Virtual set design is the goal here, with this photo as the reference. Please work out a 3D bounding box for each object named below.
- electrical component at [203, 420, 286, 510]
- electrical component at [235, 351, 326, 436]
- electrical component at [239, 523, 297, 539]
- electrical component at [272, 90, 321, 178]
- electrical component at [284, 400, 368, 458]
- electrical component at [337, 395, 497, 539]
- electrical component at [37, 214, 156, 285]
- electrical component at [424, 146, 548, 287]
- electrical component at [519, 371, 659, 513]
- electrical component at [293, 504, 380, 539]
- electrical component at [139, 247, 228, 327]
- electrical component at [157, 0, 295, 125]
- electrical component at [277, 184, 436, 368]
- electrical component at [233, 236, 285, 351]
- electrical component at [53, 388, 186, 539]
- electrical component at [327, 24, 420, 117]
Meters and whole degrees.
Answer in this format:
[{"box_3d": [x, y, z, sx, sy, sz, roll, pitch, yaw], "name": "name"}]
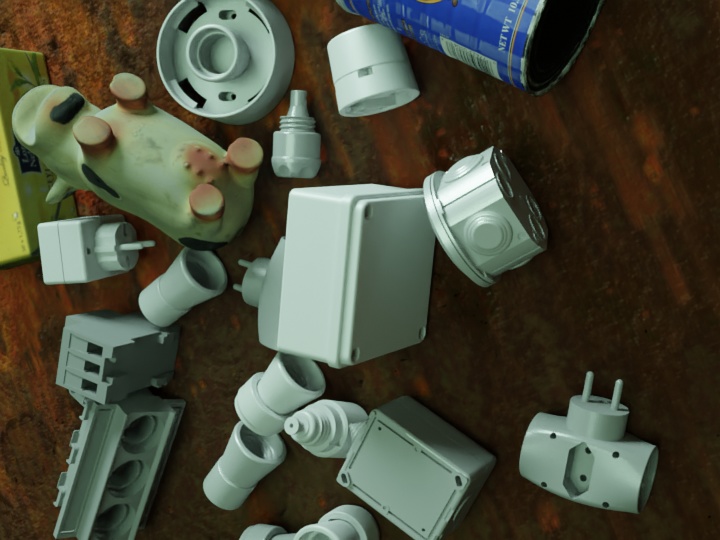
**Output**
[{"box_3d": [-0.090, 0.150, 0.814, 0.044, 0.044, 0.065, 45, 119, 16], "name": "electrical component"}, {"box_3d": [-0.059, 0.089, 0.787, 0.055, 0.045, 0.045, -44, 75, 26], "name": "electrical component"}, {"box_3d": [-0.059, 0.214, 0.802, 0.055, 0.045, 0.045, 1, 97, 29], "name": "electrical component"}, {"box_3d": [-0.044, -0.096, 0.762, 0.035, 0.035, 0.061, 5, 96, 28], "name": "electrical component"}, {"box_3d": [-0.025, 0.111, 0.756, 0.040, 0.078, 0.040, -7, 76, 32], "name": "electrical component"}, {"box_3d": [0.035, 0.131, 0.732, 0.096, 0.061, 0.061, 34, 110, 21], "name": "electrical component"}, {"box_3d": [-0.198, -0.018, 0.837, 0.077, 0.066, 0.047, -3, 97, 19], "name": "electrical component"}, {"box_3d": [0.079, -0.034, 0.678, 0.051, 0.080, 0.080, -29, 82, 23], "name": "electrical component"}, {"box_3d": [0.147, 0.104, 0.678, 0.077, 0.043, 0.079, 14, 103, 26], "name": "electrical component"}, {"box_3d": [-0.016, 0.196, 0.771, 0.045, 0.055, 0.045, 4, 98, 28], "name": "electrical component"}, {"box_3d": [-0.138, 0.015, 0.824, 0.065, 0.044, 0.044, -35, 79, 32], "name": "electrical component"}, {"box_3d": [-0.097, -0.155, 0.781, 0.099, 0.064, 0.099, 2, 98, 14], "name": "electrical component"}, {"box_3d": [0.000, 0.000, 0.708, 0.056, 0.109, 0.108, 11, 101, 30], "name": "electrical component"}, {"box_3d": [-0.058, 0.013, 0.776, 0.079, 0.044, 0.077, 18, 100, 28], "name": "electrical component"}, {"box_3d": [-0.197, 0.150, 0.857, 0.063, 0.079, 0.121, 37, 113, 43], "name": "electrical component"}, {"box_3d": [0.008, -0.134, 0.719, 0.055, 0.055, 0.047, -17, 85, 29], "name": "electrical component"}]
